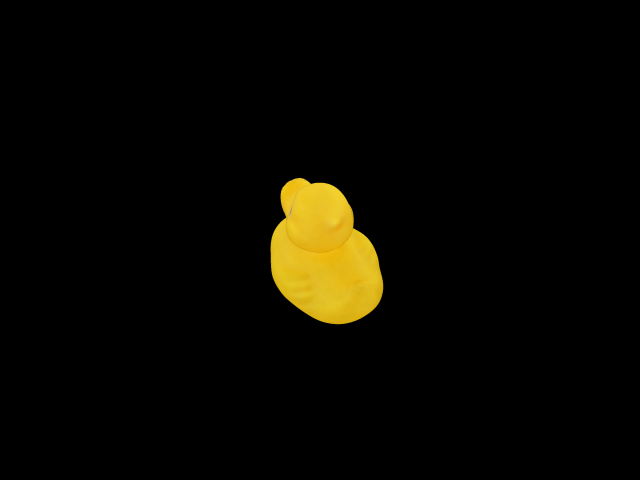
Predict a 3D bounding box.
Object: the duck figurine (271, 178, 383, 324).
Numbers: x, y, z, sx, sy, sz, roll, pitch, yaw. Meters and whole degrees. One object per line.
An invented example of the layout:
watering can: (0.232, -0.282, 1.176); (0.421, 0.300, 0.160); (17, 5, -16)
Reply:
duck figurine: (0.004, 0.001, 0.400); (0.078, 0.086, 0.104); (-26, 58, -18)
